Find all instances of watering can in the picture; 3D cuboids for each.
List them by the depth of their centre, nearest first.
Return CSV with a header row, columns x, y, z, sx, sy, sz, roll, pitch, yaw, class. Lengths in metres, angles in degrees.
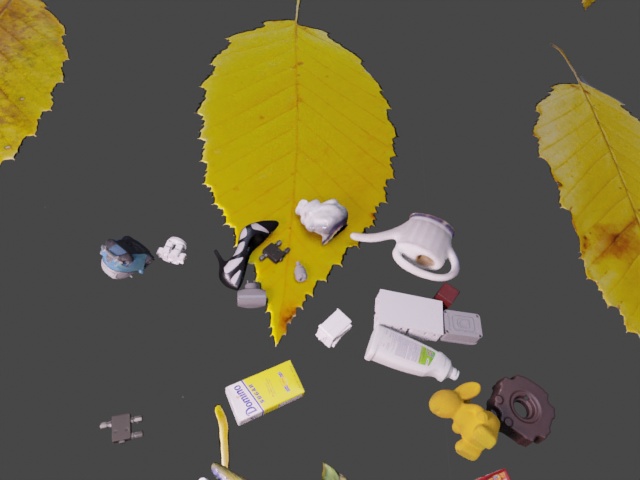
x,y,z,sx,sy,sz,roll,pitch,yaw,class
0.286,-0.002,1.622,0.348,0.101,0.229,26,52,8,watering can

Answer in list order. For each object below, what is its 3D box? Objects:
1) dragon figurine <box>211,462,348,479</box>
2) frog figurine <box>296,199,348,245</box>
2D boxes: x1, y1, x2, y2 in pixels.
x,y,z,sx,sy,sz,roll,pitch,yaw,class
-0.029,0.591,1.126,0.414,0.120,0.245,47,37,17,dragon figurine
0.005,-0.081,1.615,0.138,0.121,0.160,-42,83,-14,frog figurine
